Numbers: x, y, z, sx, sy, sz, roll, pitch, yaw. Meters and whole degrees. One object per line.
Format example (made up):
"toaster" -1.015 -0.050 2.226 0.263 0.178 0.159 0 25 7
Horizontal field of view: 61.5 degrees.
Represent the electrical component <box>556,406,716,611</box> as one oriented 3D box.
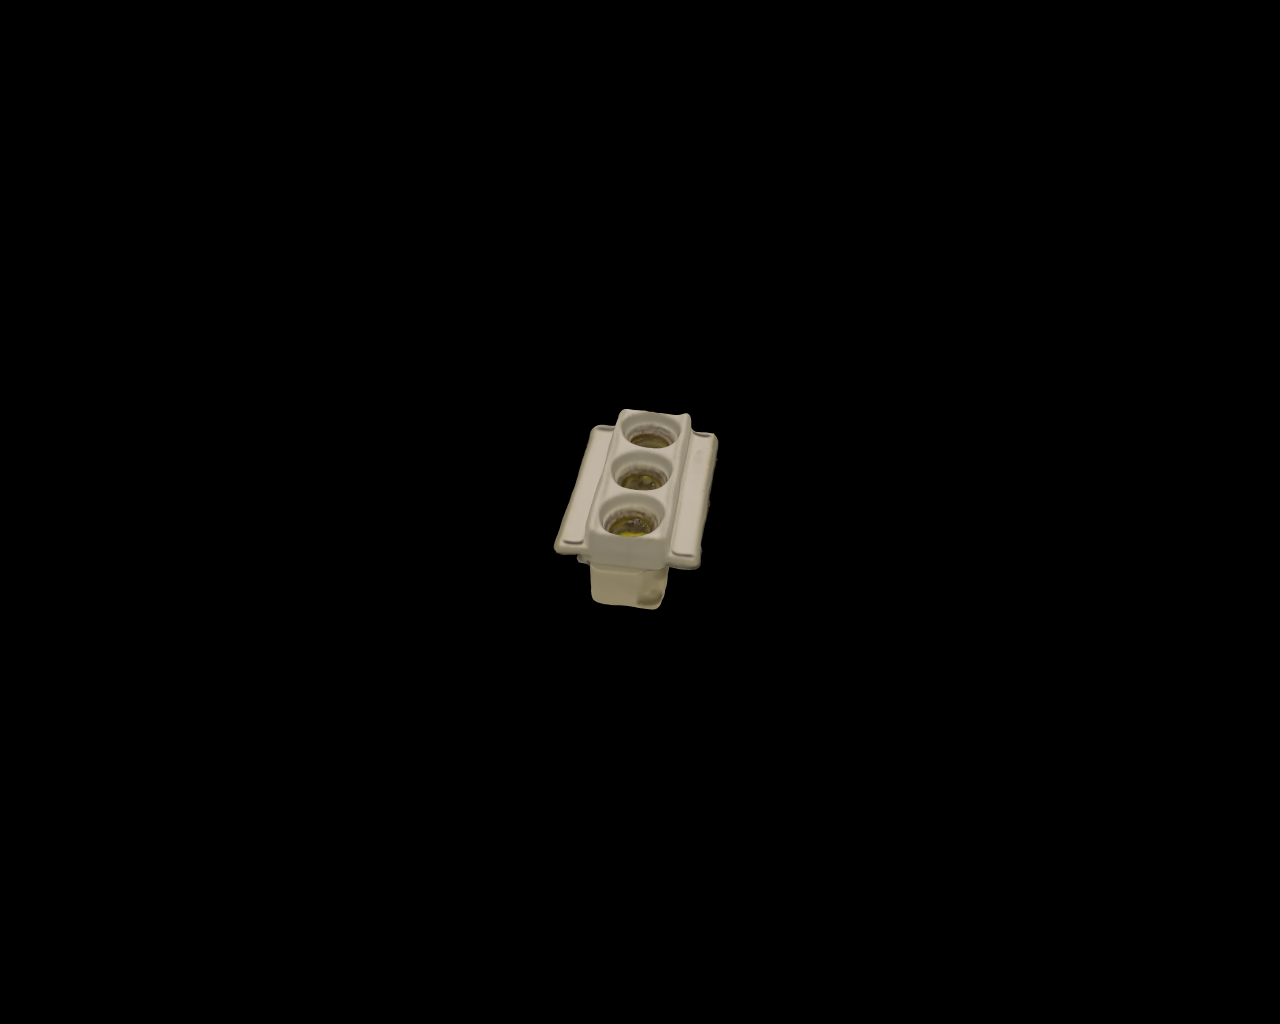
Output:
"electrical component" 0.001 -0.003 0.650 0.079 0.063 0.121 5 40 6
